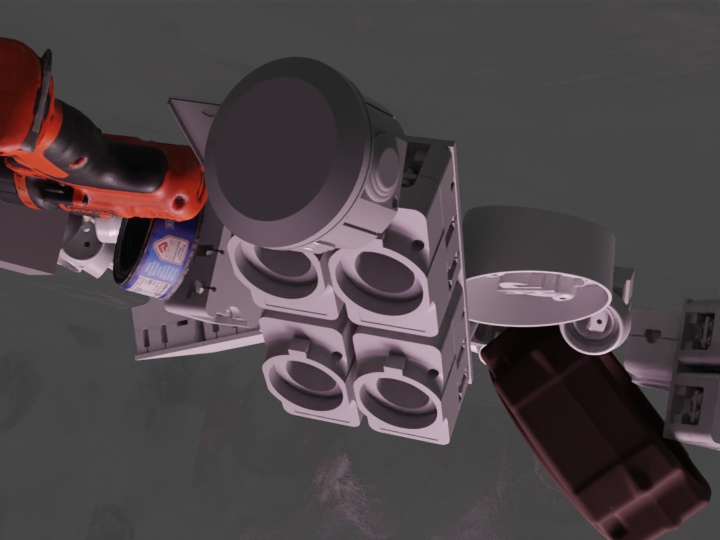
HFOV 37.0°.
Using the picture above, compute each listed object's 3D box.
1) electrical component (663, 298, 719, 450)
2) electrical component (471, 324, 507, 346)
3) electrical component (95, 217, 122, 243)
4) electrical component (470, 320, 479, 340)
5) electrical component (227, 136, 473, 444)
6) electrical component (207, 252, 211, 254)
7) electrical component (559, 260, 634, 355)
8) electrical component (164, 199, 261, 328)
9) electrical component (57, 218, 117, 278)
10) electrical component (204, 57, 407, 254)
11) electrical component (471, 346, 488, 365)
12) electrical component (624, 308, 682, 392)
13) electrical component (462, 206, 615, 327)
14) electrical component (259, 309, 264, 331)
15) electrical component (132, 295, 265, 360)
[{"bbox_3d":[0.328,0.092,0.803,0.186,0.105,0.060,15,171,-21],"label":"electrical component"},{"bbox_3d":[0.086,0.038,0.931,0.078,0.058,0.057,14,168,-15],"label":"electrical component"},{"bbox_3d":[-0.179,-0.040,0.840,0.046,0.040,0.040,5,171,5],"label":"electrical component"},{"bbox_3d":[0.032,0.017,0.700,0.100,0.099,0.048,28,168,-6],"label":"electrical component"},{"bbox_3d":[-0.001,0.015,0.584,0.105,0.060,0.186,9,138,18],"label":"electrical component"},{"bbox_3d":[-0.132,-0.015,0.891,0.047,0.055,0.055,9,172,38],"label":"electrical component"},{"bbox_3d":[0.161,0.027,0.726,0.048,0.066,0.055,8,-156,19],"label":"electrical component"},{"bbox_3d":[-0.100,-0.008,0.767,0.056,0.089,0.050,3,168,43],"label":"electrical component"},{"bbox_3d":[-0.259,-0.018,1.028,0.079,0.044,0.077,34,163,-21],"label":"electrical component"},{"bbox_3d":[-0.022,-0.046,0.460,0.080,0.080,0.051,6,176,31],"label":"electrical component"},{"bbox_3d":[0.125,0.064,1.012,0.077,0.043,0.079,15,-148,-20],"label":"electrical component"},{"bbox_3d":[0.265,0.071,0.905,0.054,0.059,0.095,4,169,40],"label":"electrical component"},{"bbox_3d":[0.101,-0.001,0.638,0.099,0.064,0.099,11,171,2],"label":"electrical component"},{"bbox_3d":[-0.054,0.014,0.875,0.047,0.083,0.076,16,170,-28],"label":"electrical component"},{"bbox_3d":[-0.118,0.040,1.028,0.186,0.060,0.105,-13,173,37],"label":"electrical component"}]
